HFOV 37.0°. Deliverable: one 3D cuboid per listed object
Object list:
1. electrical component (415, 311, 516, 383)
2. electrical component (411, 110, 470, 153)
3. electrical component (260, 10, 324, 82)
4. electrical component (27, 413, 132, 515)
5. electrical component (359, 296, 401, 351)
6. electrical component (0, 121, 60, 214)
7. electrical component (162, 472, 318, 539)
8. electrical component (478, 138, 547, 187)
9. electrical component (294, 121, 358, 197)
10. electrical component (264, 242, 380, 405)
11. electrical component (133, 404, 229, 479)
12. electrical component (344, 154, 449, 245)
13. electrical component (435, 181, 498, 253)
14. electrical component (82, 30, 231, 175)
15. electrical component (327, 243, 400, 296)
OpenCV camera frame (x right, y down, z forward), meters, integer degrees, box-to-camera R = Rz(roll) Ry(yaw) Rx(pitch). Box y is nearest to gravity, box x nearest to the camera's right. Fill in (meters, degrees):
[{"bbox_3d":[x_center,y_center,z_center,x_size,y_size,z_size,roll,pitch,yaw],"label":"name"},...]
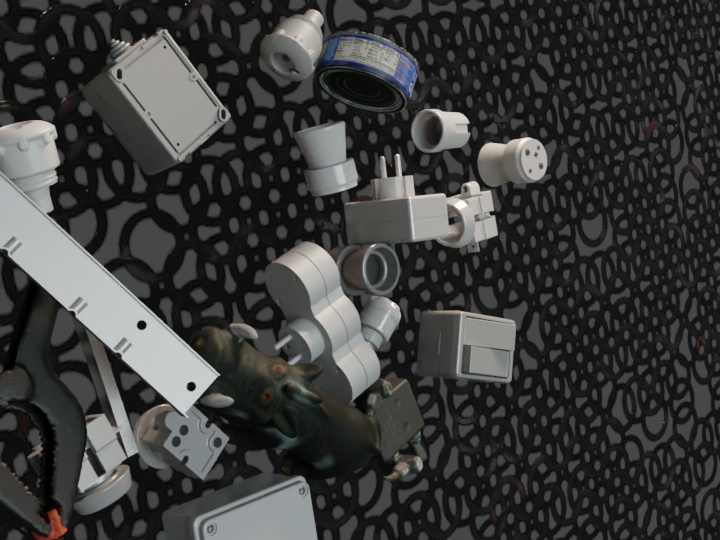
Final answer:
[{"bbox_3d":[0.108,0.074,1.019,0.096,0.061,0.061,11,81,-42],"label":"electrical component"},{"bbox_3d":[0.077,-0.131,1.014,0.046,0.040,0.040,-10,95,-49],"label":"electrical component"},{"bbox_3d":[-0.051,-0.192,0.896,0.048,0.048,0.062,50,51,-29],"label":"electrical component"},{"bbox_3d":[-0.191,0.137,0.754,0.066,0.048,0.055,-35,104,-38],"label":"electrical component"},{"bbox_3d":[0.010,0.055,0.948,0.035,0.035,0.061,45,63,-32],"label":"electrical component"},{"bbox_3d":[-0.225,-0.068,0.731,0.048,0.048,0.062,-26,113,-40],"label":"electrical component"},{"bbox_3d":[-0.088,0.225,0.836,0.109,0.056,0.108,-14,98,-42],"label":"electrical component"},{"bbox_3d":[0.152,-0.107,1.070,0.045,0.055,0.045,2,87,-42],"label":"electrical component"},{"bbox_3d":[-0.028,-0.094,0.912,0.045,0.045,0.055,-24,105,-40],"label":"electrical component"},{"bbox_3d":[-0.041,0.054,0.887,0.074,0.052,0.138,-37,111,-36],"label":"electrical component"},{"bbox_3d":[-0.136,0.125,0.797,0.066,0.055,0.048,49,58,-30],"label":"electrical component"},{"bbox_3d":[0.029,-0.062,0.937,0.047,0.083,0.075,-9,95,-42],"label":"electrical component"},{"bbox_3d":[0.098,-0.048,1.027,0.055,0.048,0.066,-19,101,-49],"label":"electrical component"},{"bbox_3d":[-0.156,-0.126,0.790,0.096,0.061,0.061,53,56,-18],"label":"electrical component"},{"bbox_3d":[0.000,0.000,0.927,0.045,0.055,0.045,2,87,-43],"label":"electrical component"}]
